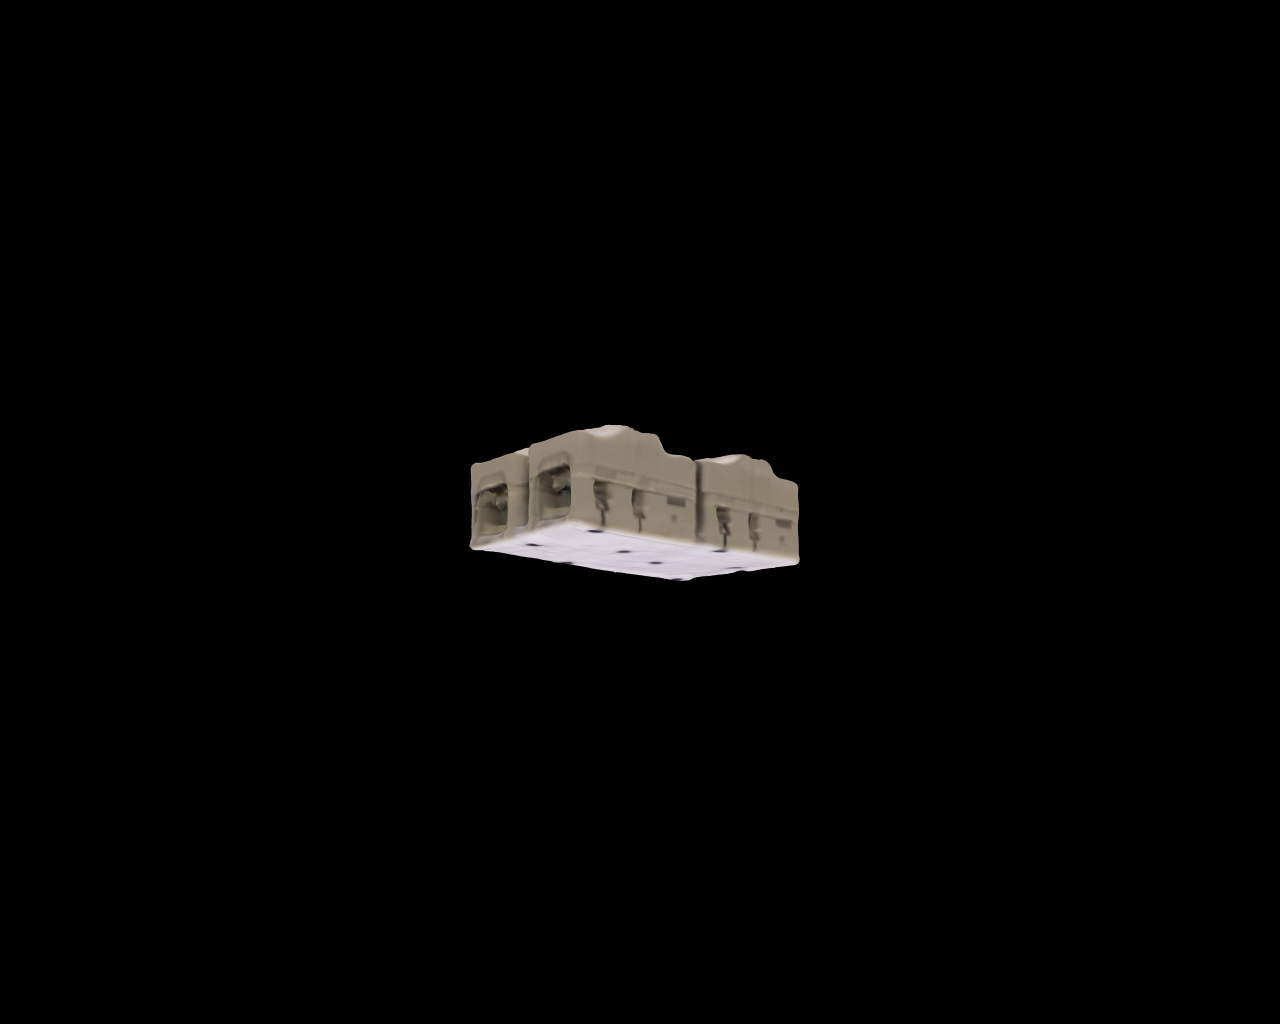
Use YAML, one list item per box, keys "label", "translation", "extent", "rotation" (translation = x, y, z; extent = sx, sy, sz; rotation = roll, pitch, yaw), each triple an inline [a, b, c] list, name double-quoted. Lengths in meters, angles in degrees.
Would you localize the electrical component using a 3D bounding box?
- label: "electrical component"
  translation: [0.001, -0.003, 0.650]
  extent: [0.186, 0.060, 0.105]
  rotation: [11, -16, -42]
